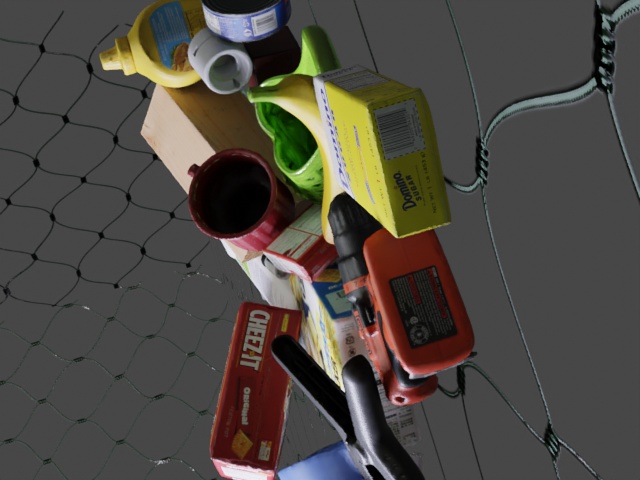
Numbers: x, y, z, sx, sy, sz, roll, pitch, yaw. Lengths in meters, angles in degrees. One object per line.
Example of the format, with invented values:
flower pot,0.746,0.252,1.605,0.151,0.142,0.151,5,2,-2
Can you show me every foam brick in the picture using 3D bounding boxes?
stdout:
foam brick,-0.045,-0.169,1.092,0.051,0.053,0.078,-116,14,-50

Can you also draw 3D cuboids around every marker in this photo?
marker,-0.047,0.026,1.127,0.121,0.020,0.020,-153,47,-79

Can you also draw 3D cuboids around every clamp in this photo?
clamp,0.036,0.169,0.930,0.165,0.036,0.210,16,139,61

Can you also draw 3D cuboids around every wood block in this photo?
wood block,-0.100,-0.088,1.198,0.206,0.090,0.091,51,140,20

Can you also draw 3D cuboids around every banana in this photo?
banana,0.004,-0.074,0.892,0.197,0.069,0.037,61,-171,-45

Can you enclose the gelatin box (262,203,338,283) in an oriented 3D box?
gelatin box,-0.007,0.001,1.028,0.030,0.073,0.089,51,166,-21

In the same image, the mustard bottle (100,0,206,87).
mustard bottle,-0.144,-0.218,1.162,0.058,0.191,0.096,127,127,-80

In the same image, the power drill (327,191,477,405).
power drill,0.056,0.036,0.816,0.188,0.057,0.184,114,136,-81

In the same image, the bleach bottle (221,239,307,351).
bleach bottle,-0.062,0.019,1.278,0.251,0.068,0.102,46,154,38

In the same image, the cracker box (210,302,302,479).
cracker box,-0.068,0.171,1.144,0.214,0.072,0.164,98,-178,-73

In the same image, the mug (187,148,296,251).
mug,-0.083,-0.041,1.072,0.117,0.093,0.081,29,176,22

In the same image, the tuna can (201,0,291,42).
tuna can,-0.071,-0.229,1.032,0.034,0.086,0.086,81,169,-45

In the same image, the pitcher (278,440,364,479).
pitcher,0.053,0.337,1.149,0.149,0.145,0.243,14,-127,-69

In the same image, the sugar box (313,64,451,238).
sugar box,0.039,-0.069,0.760,0.176,0.048,0.093,-136,31,-71
